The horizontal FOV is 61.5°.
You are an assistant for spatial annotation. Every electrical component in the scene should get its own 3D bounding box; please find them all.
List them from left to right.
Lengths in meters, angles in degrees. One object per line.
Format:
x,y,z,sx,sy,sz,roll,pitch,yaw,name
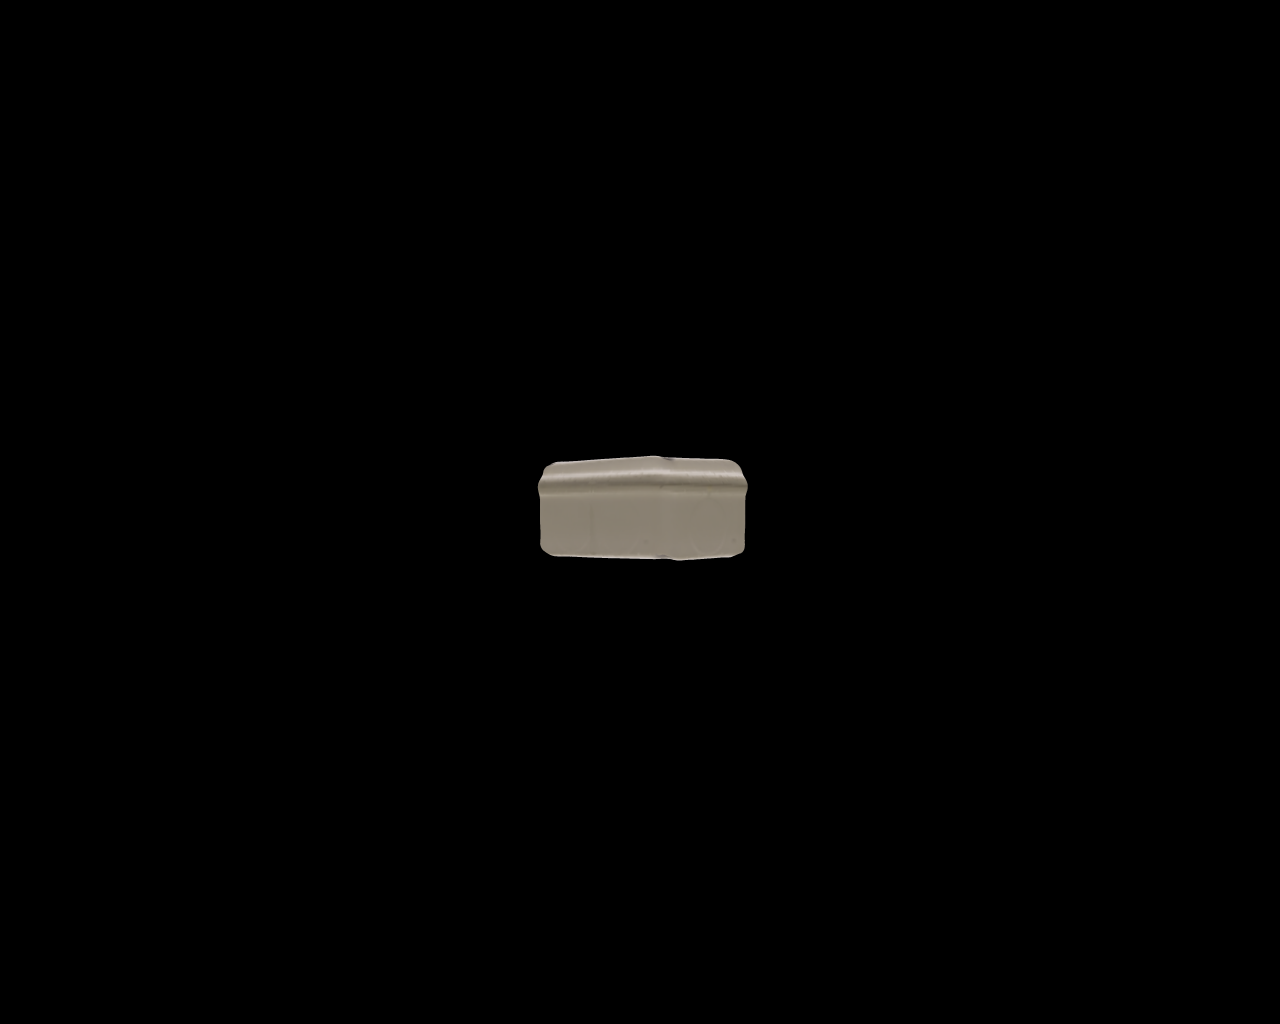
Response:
0.001,-0.003,0.650,0.113,0.057,0.078,0,0,44,electrical component
